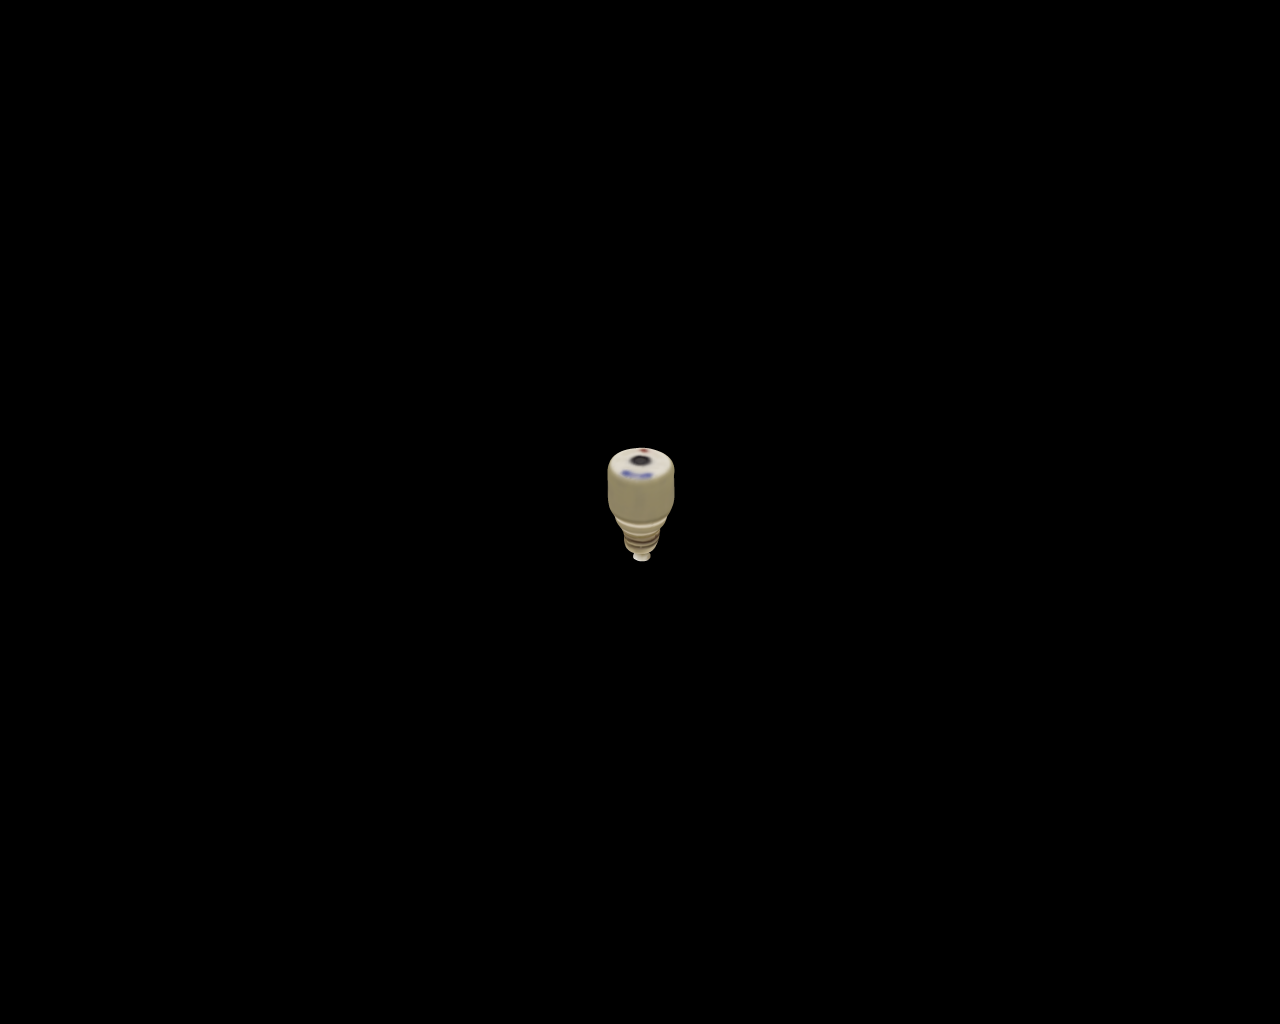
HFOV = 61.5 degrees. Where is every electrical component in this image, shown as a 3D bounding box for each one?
[{"bbox_3d":[0.001,-0.003,0.650,0.040,0.078,0.040,0,34,0],"label":"electrical component"}]
